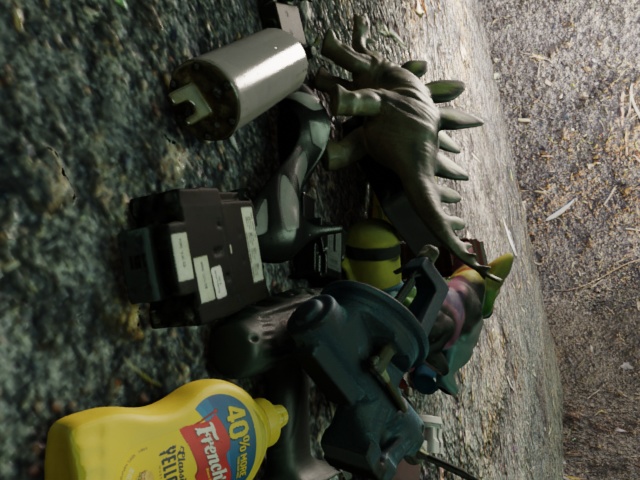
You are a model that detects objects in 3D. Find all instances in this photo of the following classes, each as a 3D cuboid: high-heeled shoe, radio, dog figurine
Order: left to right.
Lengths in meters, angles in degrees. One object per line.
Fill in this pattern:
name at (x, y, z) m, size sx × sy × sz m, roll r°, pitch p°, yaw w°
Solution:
high-heeled shoe at (-0.057, -0.089, 0.609) m, size 0.145 × 0.086 × 0.249 m, roll -3°, pitch 65°, yaw -32°
radio at (0.114, -0.097, 0.804) m, size 0.131 × 0.073 × 0.230 m, roll 47°, pitch 16°, yaw -45°
dog figurine at (0.175, 0.080, 0.731) m, size 0.219 × 0.109 × 0.191 m, roll -54°, pitch 132°, yaw -21°

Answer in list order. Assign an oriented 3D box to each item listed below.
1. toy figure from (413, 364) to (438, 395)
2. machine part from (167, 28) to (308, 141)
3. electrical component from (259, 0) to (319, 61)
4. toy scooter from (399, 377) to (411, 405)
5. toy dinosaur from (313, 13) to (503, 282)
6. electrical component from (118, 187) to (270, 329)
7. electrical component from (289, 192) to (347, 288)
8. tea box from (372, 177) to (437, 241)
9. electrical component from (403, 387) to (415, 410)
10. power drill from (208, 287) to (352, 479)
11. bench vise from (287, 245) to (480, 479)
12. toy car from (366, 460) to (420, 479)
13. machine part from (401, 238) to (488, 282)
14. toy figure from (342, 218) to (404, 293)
toy figure at (0.216, 0.229, 1.000) m, size 0.057 × 0.064 × 0.154 m, roll 62°, pitch 31°, yaw -4°
machine part at (-0.077, -0.164, 0.553) m, size 0.243 × 0.079 × 0.079 m, roll -54°, pitch 129°, yaw -54°
electrical component at (-0.037, -0.280, 0.693) m, size 0.078 × 0.045 × 0.102 m, roll -19°, pitch 99°, yaw -63°
toy scooter at (0.059, 0.174, 0.709) m, size 0.135 × 0.075 × 0.183 m, roll 63°, pitch 9°, yaw 21°
toy dinosaur at (0.101, -0.146, 0.684) m, size 0.105 × 0.199 × 0.471 m, roll 106°, pitch -18°, yaw -54°
electrical component at (-0.108, 0.013, 0.465) m, size 0.134 × 0.058 × 0.114 m, roll -9°, pitch 88°, yaw -62°
electrical component at (-0.001, -0.002, 0.679) m, size 0.074 × 0.048 × 0.119 m, roll 32°, pitch 57°, yaw -56°
tea box at (0.147, -0.086, 0.923) m, size 0.068 × 0.098 × 0.169 m, roll 51°, pitch 38°, yaw -52°
electrical component at (0.134, 0.278, 0.875) m, size 0.063 × 0.021 × 0.094 m, roll 54°, pitch 38°, yaw -39°
power drill at (-0.017, 0.154, 0.572) m, size 0.232 × 0.086 × 0.207 m, roll 7°, pitch 80°, yaw -60°
bench vise at (0.076, 0.107, 0.544) m, size 0.223 × 0.129 × 0.240 m, roll 48°, pitch 55°, yaw -14°
toy car at (0.096, 0.321, 0.758) m, size 0.202 × 0.053 × 0.089 m, roll 39°, pitch 51°, yaw -54°
machine part at (0.192, 0.035, 0.902) m, size 0.179 × 0.179 × 0.056 m, roll 10°, pitch 71°, yaw -61°
toy figure at (0.084, 0.057, 0.774) m, size 0.082 × 0.089 × 0.180 m, roll -21°, pitch 98°, yaw -67°
